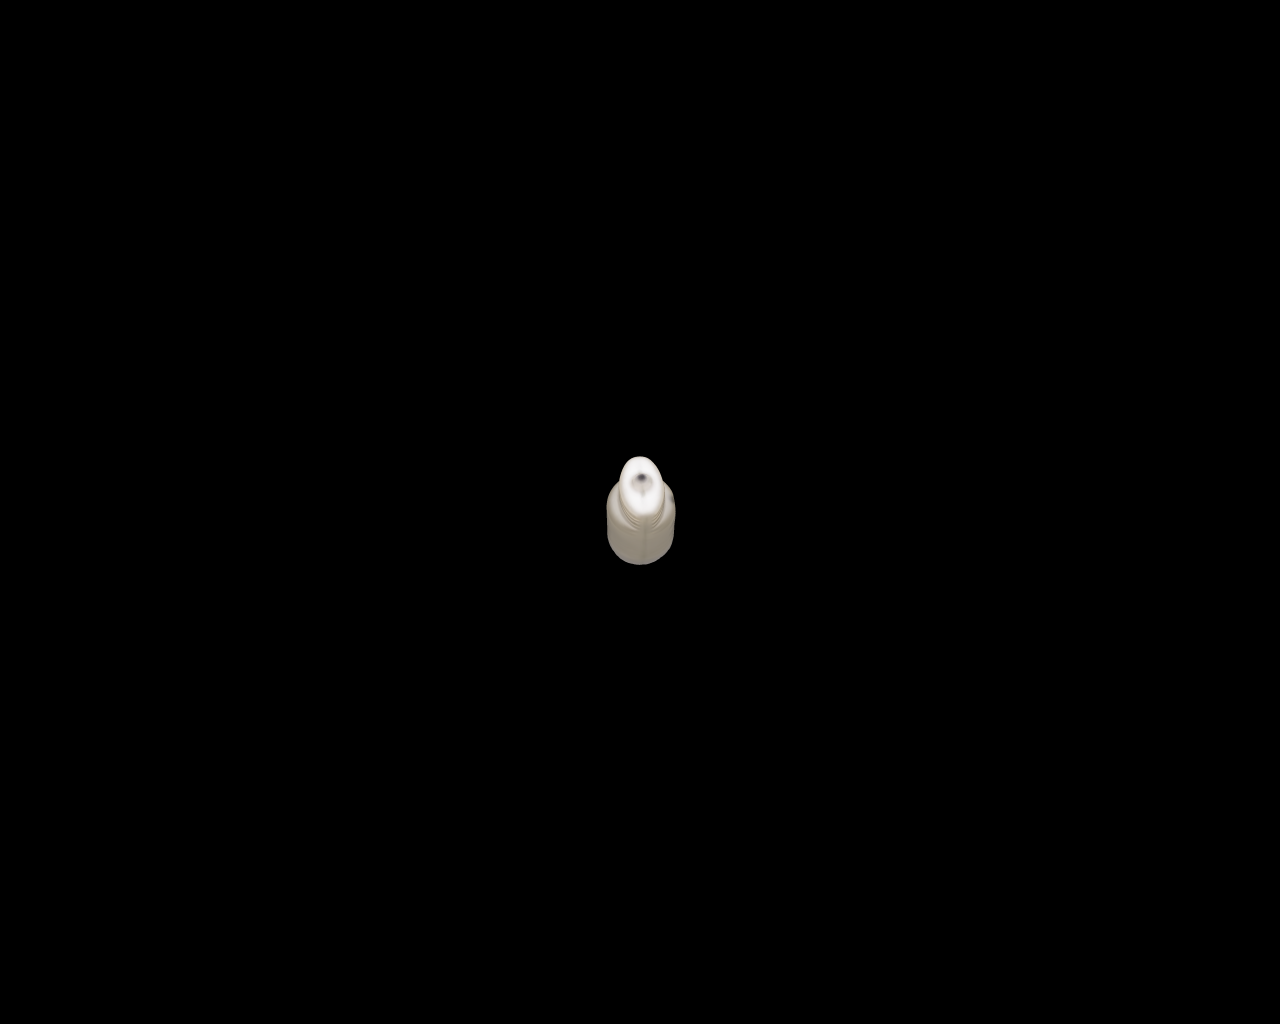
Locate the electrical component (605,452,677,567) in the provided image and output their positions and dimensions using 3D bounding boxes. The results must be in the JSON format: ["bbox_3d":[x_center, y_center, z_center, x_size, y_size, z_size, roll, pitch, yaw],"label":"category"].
[{"bbox_3d":[0.001,-0.003,0.650,0.043,0.043,0.080,0,-27,0],"label":"electrical component"}]
